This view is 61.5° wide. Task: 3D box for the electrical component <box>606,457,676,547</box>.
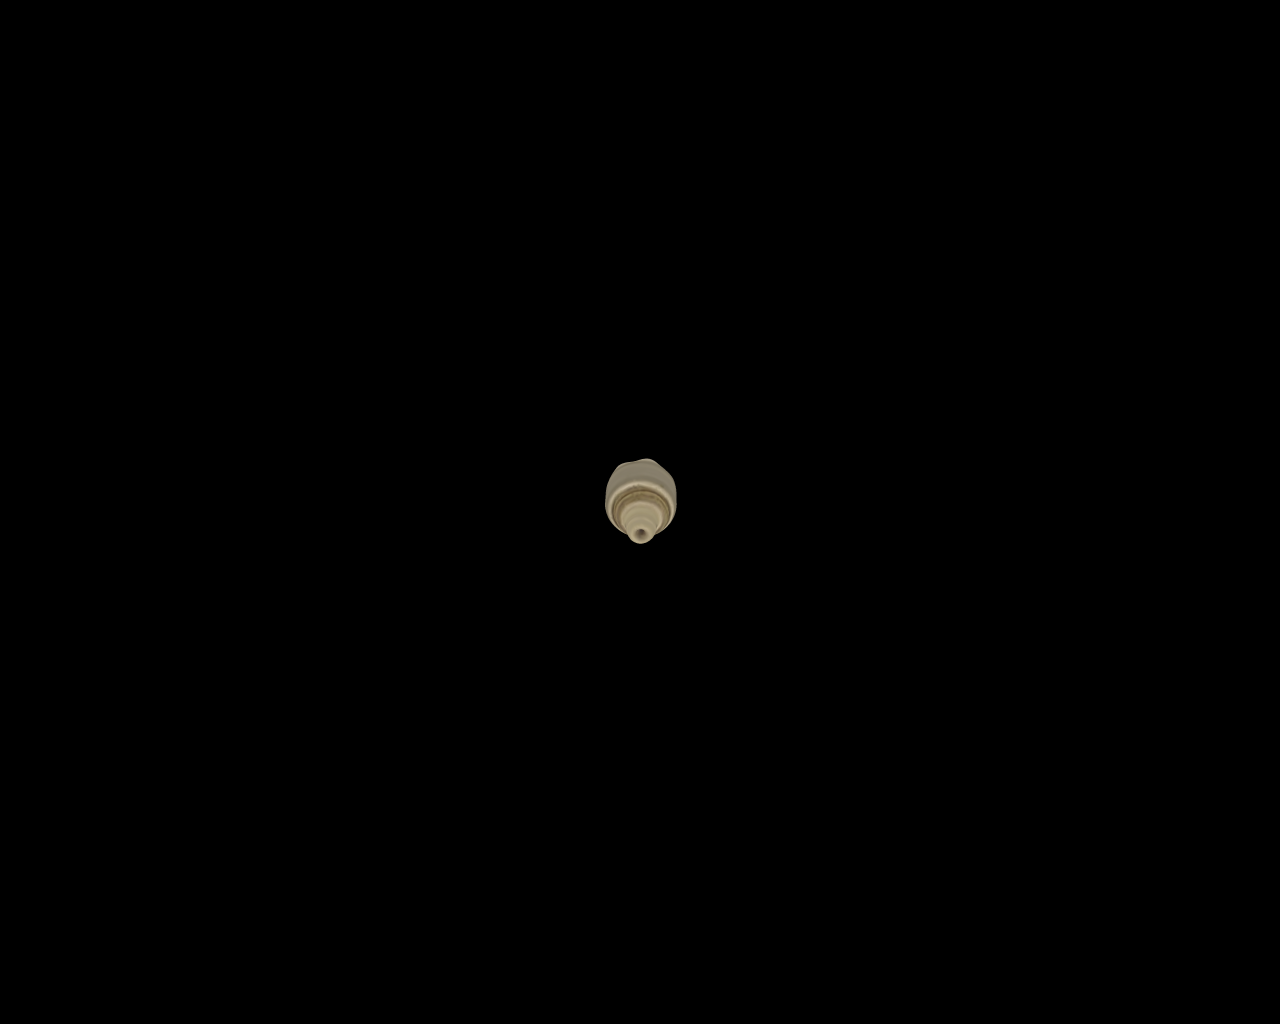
[{"bbox_3d":[0.001,-0.003,0.650,0.043,0.043,0.062,0,32,0],"label":"electrical component"}]
